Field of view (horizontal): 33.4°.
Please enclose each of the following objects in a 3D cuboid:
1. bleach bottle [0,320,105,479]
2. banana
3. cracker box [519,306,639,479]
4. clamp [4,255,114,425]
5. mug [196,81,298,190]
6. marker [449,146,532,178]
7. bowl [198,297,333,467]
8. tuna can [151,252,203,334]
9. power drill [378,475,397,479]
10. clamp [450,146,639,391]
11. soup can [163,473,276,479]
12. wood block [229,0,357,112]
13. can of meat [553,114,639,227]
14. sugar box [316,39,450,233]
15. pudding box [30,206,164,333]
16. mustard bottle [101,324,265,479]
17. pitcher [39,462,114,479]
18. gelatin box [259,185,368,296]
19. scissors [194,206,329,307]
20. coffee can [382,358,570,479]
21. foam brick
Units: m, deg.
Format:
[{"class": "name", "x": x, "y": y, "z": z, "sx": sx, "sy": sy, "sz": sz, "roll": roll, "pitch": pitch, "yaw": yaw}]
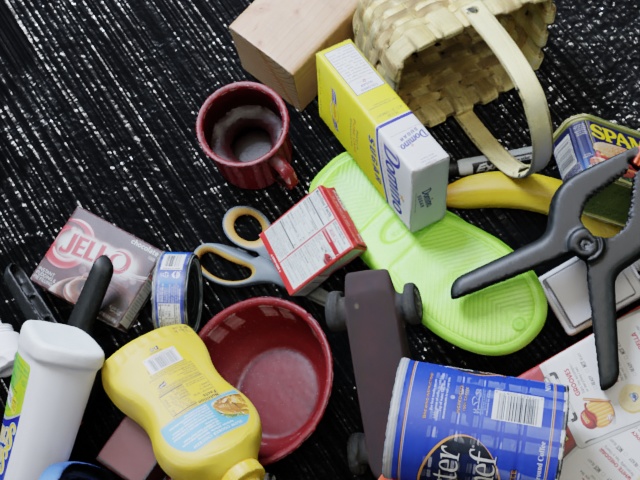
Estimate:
[{"class": "bleach bottle", "x": -0.265, "y": 0.206, "z": 0.975, "sx": 0.068, "sy": 0.103, "sz": 0.251, "roll": 13, "pitch": 96, "yaw": -27}, {"class": "banana", "x": 0.218, "y": -0.032, "z": 1.054, "sx": 0.198, "sy": 0.037, "sz": 0.069, "roll": 24, "pitch": 73, "yaw": 14}, {"class": "cracker box", "x": 0.271, "y": 0.168, "z": 0.963, "sx": 0.213, "sy": 0.072, "sz": 0.164, "roll": -30, "pitch": 70, "yaw": -3}, {"class": "clamp", "x": -0.258, "y": 0.096, "z": 1.043, "sx": 0.120, "sy": 0.039, "sz": 0.171, "roll": 4, "pitch": 91, "yaw": 27}, {"class": "mug", "x": -0.064, "y": -0.094, "z": 1.083, "sx": 0.117, "sy": 0.081, "sz": 0.093, "roll": 42, "pitch": 80, "yaw": 17}, {"class": "marker", "x": 0.172, "y": -0.079, "z": 1.085, "sx": 0.121, "sy": 0.020, "sz": 0.020, "roll": -10, "pitch": 71, "yaw": 3}, {"class": "bowl", "x": -0.051, "y": 0.138, "z": 1.004, "sx": 0.162, "sy": 0.055, "sz": 0.162, "roll": -10, "pitch": 67, "yaw": 23}, {"class": "tuna can", "x": -0.138, "y": 0.054, "z": 1.039, "sx": 0.034, "sy": 0.086, "sz": 0.086, "roll": 1, "pitch": 71, "yaw": 5}, {"class": "power drill", "x": 0.009, "y": 0.278, "z": 0.928, "sx": 0.187, "sy": 0.057, "sz": 0.184, "roll": -32, "pitch": 105, "yaw": -5}, {"class": "clamp", "x": 0.223, "y": 0.006, "z": 0.945, "sx": 0.165, "sy": 0.036, "sz": 0.210, "roll": 25, "pitch": 90, "yaw": 12}, {"class": "soup can", "x": -0.091, "y": 0.249, "z": 0.977, "sx": 0.102, "sy": 0.068, "sz": 0.068, "roll": -3, "pitch": 71, "yaw": 5}, {"class": "wood block", "x": 0.012, "y": -0.250, "z": 1.123, "sx": 0.090, "sy": 0.091, "sz": 0.206, "roll": 39, "pitch": 79, "yaw": 16}, {"class": "can of meat", "x": 0.276, "y": -0.063, "z": 1.018, "sx": 0.102, "sy": 0.058, "sz": 0.084, "roll": 15, "pitch": 46, "yaw": -22}, {"class": "sugar box", "x": 0.057, "y": -0.099, "z": 1.013, "sx": 0.048, "sy": 0.093, "sz": 0.176, "roll": -24, "pitch": 56, "yaw": -13}, {"class": "pudding box", "x": -0.221, "y": 0.030, "z": 1.081, "sx": 0.113, "sy": 0.039, "sz": 0.090, "roll": 27, "pitch": 77, "yaw": 14}, {"class": "mustard bottle", "x": -0.107, "y": 0.162, "z": 0.943, "sx": 0.096, "sy": 0.058, "sz": 0.192, "roll": -25, "pitch": 53, "yaw": -29}, {"class": "pitcher", "x": -0.218, "y": 0.275, "z": 0.890, "sx": 0.149, "sy": 0.242, "sz": 0.145, "roll": 40, "pitch": 80, "yaw": 23}, {"class": "gelatin box", "x": -0.007, "y": 0.001, "z": 1.035, "sx": 0.089, "sy": 0.030, "sz": 0.073, "roll": -38, "pitch": 68, "yaw": 25}, {"class": "scissors", "x": -0.028, "y": 0.023, "z": 1.074, "sx": 0.202, "sy": 0.016, "sz": 0.096, "roll": 12, "pitch": 73, "yaw": 10}, {"class": "coffee can", "x": 0.130, "y": 0.160, "z": 0.891, "sx": 0.140, "sy": 0.103, "sz": 0.103, "roll": 8, "pitch": 72, "yaw": 10}, {"class": "foam brick", "x": -0.165, "y": 0.202, "z": 0.997, "sx": 0.053, "sy": 0.078, "sz": 0.051, "roll": 31, "pitch": 76, "yaw": 13}]
